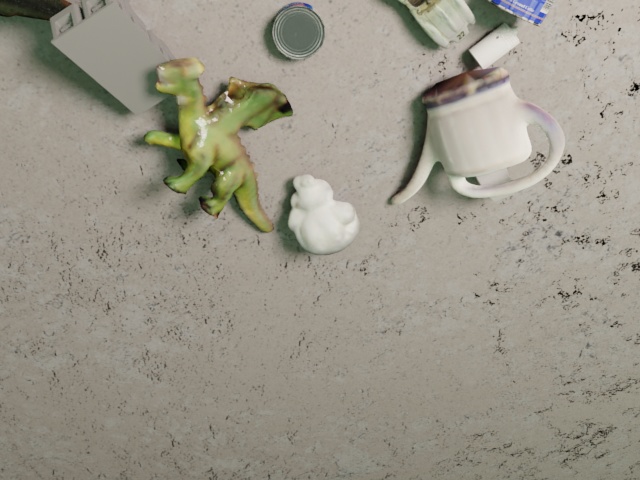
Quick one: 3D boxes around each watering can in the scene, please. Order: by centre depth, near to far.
[{"bbox_3d":[0.243,-0.173,0.918,0.345,0.105,0.222,-10,107,41],"label":"watering can"}]

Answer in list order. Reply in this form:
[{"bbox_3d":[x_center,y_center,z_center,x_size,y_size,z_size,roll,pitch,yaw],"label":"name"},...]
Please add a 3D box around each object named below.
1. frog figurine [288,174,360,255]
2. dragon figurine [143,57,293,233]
[{"bbox_3d":[0.003,-0.051,1.004,0.137,0.125,0.156,2,140,19],"label":"frog figurine"},{"bbox_3d":[-0.147,-0.171,0.922,0.241,0.125,0.405,-41,138,15],"label":"dragon figurine"}]
